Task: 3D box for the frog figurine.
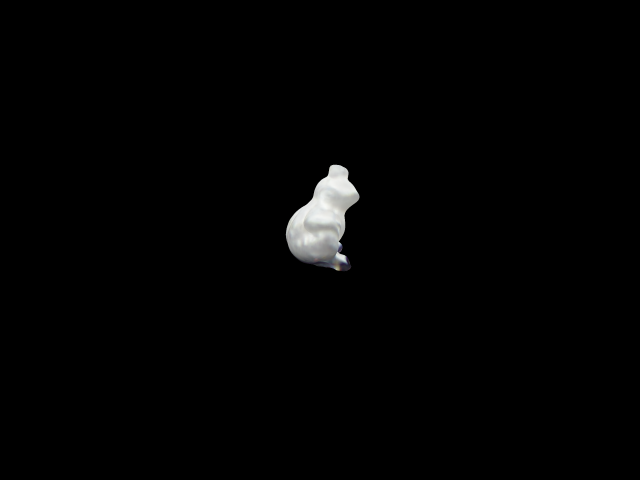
[{"bbox_3d":[0.003,-0.043,0.850,0.123,0.157,0.140,3,21,7],"label":"frog figurine"}]
